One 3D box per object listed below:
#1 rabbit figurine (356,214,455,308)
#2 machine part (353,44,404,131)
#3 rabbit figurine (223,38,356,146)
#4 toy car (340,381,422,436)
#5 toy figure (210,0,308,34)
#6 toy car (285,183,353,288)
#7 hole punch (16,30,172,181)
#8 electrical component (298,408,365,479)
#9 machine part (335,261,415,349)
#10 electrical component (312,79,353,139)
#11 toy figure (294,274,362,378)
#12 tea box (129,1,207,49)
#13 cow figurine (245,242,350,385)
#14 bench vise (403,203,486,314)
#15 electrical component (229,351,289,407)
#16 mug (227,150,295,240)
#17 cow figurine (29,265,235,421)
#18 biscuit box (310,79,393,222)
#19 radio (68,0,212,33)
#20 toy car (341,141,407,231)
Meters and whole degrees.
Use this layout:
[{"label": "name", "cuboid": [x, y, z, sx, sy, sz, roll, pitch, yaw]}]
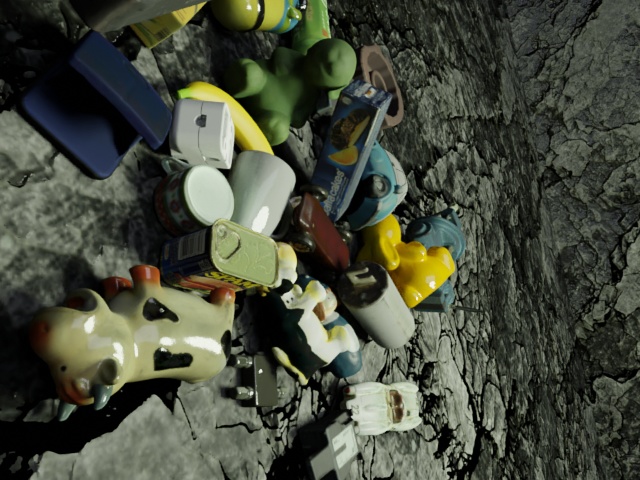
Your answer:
[{"label": "rabbit figurine", "cuboid": [0.123, 0.031, 0.927, 0.162, 0.122, 0.173, -25, 83, -48]}, {"label": "machine part", "cuboid": [0.105, -0.299, 1.067, 0.179, 0.056, 0.179, 29, 53, -49]}, {"label": "rabbit figurine", "cuboid": [-0.016, -0.216, 0.743, 0.159, 0.170, 0.121, -38, 108, -55]}, {"label": "toy car", "cuboid": [0.095, 0.252, 0.811, 0.201, 0.056, 0.073, 20, 61, -52]}, {"label": "toy figure", "cuboid": [-0.083, -0.341, 0.782, 0.180, 0.082, 0.089, -15, 87, -60]}, {"label": "toy car", "cuboid": [-0.002, -0.002, 0.744, 0.202, 0.053, 0.089, 51, 51, -60]}, {"label": "hole punch", "cuboid": [-0.200, -0.138, 0.515, 0.142, 0.092, 0.116, 46, 38, -31]}, {"label": "electrical component", "cuboid": [0.006, 0.269, 0.679, 0.119, 0.048, 0.074, -17, 90, -57]}, {"label": "machine part", "cuboid": [0.087, 0.101, 0.809, 0.243, 0.079, 0.079, 53, 36, -53]}, {"label": "electrical component", "cuboid": [0.038, -0.223, 0.933, 0.134, 0.058, 0.115, 19, 59, -53]}, {"label": "toy figure", "cuboid": [0.011, 0.115, 0.748, 0.064, 0.058, 0.154, -83, 150, -81]}, {"label": "tea box", "cuboid": [-0.207, -0.315, 0.594, 0.169, 0.068, 0.098, 53, 41, -30]}, {"label": "cow figurine", "cuboid": [-0.041, 0.089, 0.664, 0.098, 0.068, 0.167, -33, 95, -43]}, {"label": "bench vise", "cuboid": [0.245, 0.024, 1.078, 0.223, 0.129, 0.241, 55, 45, -25]}, {"label": "electrical component", "cuboid": [-0.071, 0.164, 0.633, 0.094, 0.021, 0.063, 22, 59, -50]}, {"label": "mug", "cuboid": [-0.079, -0.038, 0.667, 0.109, 0.081, 0.107, 52, 49, -44]}, {"label": "cow figurine", "cuboid": [-0.161, 0.091, 0.480, 0.194, 0.085, 0.127, 24, 51, -51]}, {"label": "biscuit box", "cuboid": [0.035, -0.122, 0.769, 0.059, 0.202, 0.063, 27, 38, 8]}, {"label": "radio", "cuboid": [-0.162, -0.297, 0.530, 0.229, 0.073, 0.131, -49, 119, -47]}, {"label": "toy car", "cuboid": [0.089, -0.096, 0.889, 0.103, 0.109, 0.161, 5, 62, -29]}]
